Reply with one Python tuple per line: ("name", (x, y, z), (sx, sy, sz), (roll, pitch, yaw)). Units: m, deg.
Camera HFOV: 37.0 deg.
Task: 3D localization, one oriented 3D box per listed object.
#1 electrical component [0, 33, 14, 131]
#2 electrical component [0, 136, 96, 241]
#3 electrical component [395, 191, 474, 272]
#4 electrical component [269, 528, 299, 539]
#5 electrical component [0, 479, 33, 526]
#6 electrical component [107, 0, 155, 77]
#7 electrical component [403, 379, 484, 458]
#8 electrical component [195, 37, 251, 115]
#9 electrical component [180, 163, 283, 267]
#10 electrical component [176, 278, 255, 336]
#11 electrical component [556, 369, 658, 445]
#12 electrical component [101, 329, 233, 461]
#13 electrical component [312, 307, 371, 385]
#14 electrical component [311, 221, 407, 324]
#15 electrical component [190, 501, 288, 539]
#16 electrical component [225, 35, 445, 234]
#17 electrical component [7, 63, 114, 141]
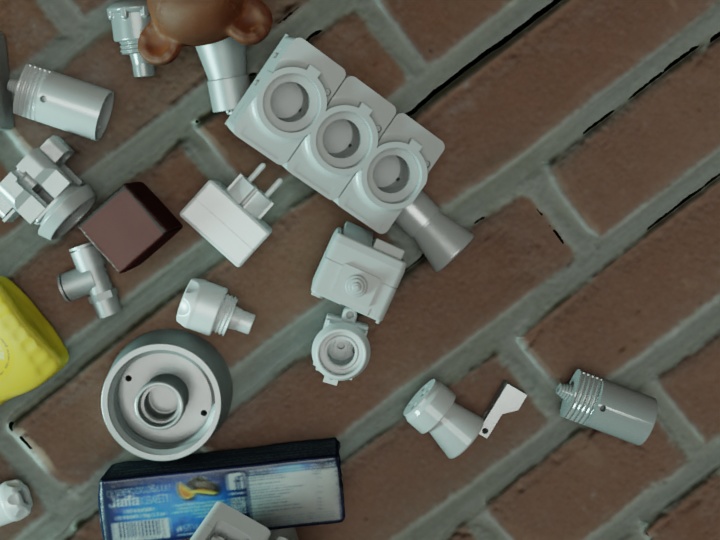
("electrical component", (-0.321, -0.145, 0.867), (0.062, 0.061, 0.096), (-4, 96, -1))
("electrical component", (-0.255, -0.062, 0.880), (0.057, 0.058, 0.078), (44, 93, -2))
("electrical component", (0.057, -0.036, 0.899), (0.044, 0.044, 0.065), (-44, 91, 3))
("electrical component", (-0.077, 0.240, 0.917), (0.055, 0.055, 0.047), (-14, 92, 0))
("electrical component", (-0.313, 0.203, 0.916), (0.061, 0.035, 0.035), (-21, 96, 3))
("electrical component", (-0.179, -0.189, 0.876), (0.048, 0.048, 0.062), (-5, 103, -1))
("electrical component", (0.071, 0.126, 0.914), (0.055, 0.045, 0.045), (42, 93, -4))
("electrical component", (-0.109, -0.161, 0.882), (0.044, 0.044, 0.065), (-10, 101, -1))
("electrical component", (-0.097, -0.053, 0.889), (0.066, 0.047, 0.076), (42, 93, -5))
("electrical component", (-0.119, 0.035, 0.900), (0.062, 0.043, 0.043), (21, 95, -5))
("electrical component", (0.207, 0.115, 0.917), (0.081, 0.043, 0.043), (21, 95, -3))
("electrical component", (-0.163, 0.107, 0.897), (0.108, 0.060, 0.108), (0, 96, -2))
("electrical component", (-0.016, 0.065, 0.900), (0.048, 0.055, 0.066), (16, 95, -3))
("electrical component", (0.000, 0.000, 0.873), (0.062, 0.096, 0.061), (24, 95, -4))
("electrical component", (-0.098, 0.277, 0.865), (0.105, 0.060, 0.186), (28, 132, 7))
("electrical component", (-0.019, -0.108, 0.861), (0.150, 0.061, 0.089), (34, 94, -19))
("electrical component", (-0.248, -0.139, 0.879), (0.081, 0.043, 0.043), (18, 95, -3))
